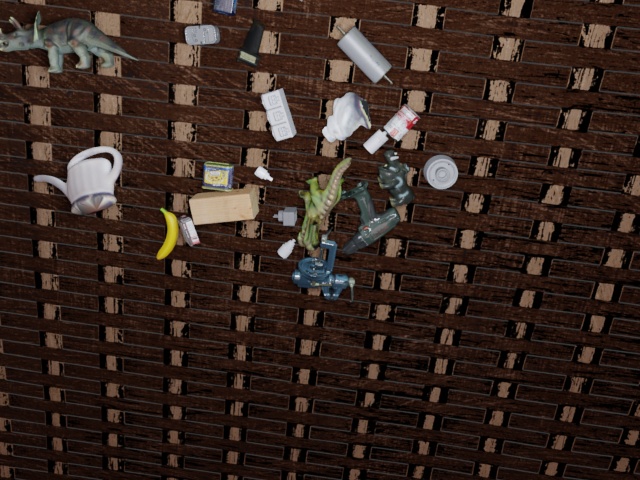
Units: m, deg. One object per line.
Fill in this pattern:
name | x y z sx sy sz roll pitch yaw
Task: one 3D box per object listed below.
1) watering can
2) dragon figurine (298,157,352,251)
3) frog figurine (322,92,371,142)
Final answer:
watering can | -0.809 -0.185 1.734 0.346 0.103 0.228 -19 71 12
dragon figurine | 0.005 -0.081 1.617 0.122 0.404 0.247 11 71 -14
frog figurine | 0.070 -0.383 1.613 0.158 0.122 0.139 -18 73 19
